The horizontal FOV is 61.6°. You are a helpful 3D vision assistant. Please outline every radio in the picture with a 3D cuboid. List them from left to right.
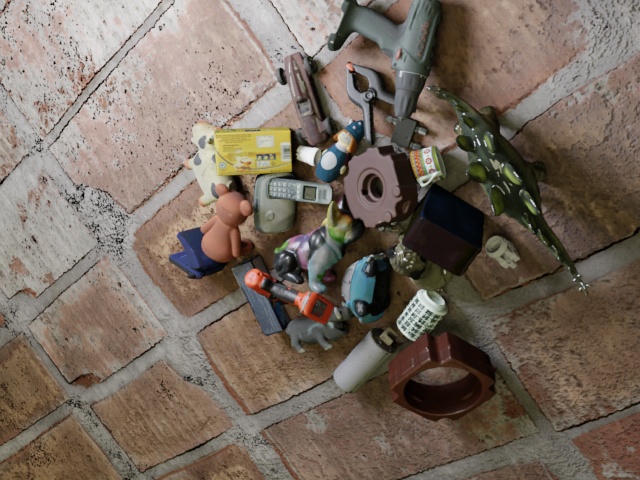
[{"bbox_3d":[0.247,-0.025,1.052,0.131,0.229,0.073,31,118,4],"label":"radio"}]

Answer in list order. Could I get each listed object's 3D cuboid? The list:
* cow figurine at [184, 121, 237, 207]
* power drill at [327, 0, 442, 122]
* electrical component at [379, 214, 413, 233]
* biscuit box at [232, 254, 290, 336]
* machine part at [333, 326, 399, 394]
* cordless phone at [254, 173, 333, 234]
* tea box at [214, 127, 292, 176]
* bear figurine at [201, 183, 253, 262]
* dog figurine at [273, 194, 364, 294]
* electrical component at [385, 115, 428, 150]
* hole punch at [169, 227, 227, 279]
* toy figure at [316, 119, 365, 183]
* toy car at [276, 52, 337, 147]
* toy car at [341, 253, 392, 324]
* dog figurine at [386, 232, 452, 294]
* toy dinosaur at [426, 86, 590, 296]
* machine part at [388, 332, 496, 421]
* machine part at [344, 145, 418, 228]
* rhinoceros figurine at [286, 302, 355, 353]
[{"bbox_3d":[-0.255,-0.187,1.281,0.127,0.085,0.194,-11,101,32],"label":"cow figurine"},{"bbox_3d":[0.121,-0.371,1.045,0.207,0.086,0.231,25,105,17],"label":"power drill"},{"bbox_3d":[0.160,-0.065,1.175,0.078,0.045,0.102,42,118,2],"label":"electrical component"},{"bbox_3d":[-0.147,0.142,1.368,0.063,0.059,0.202,-19,100,25],"label":"biscuit box"},{"bbox_3d":[0.107,0.294,1.309,0.079,0.079,0.243,38,119,6],"label":"machine part"},{"bbox_3d":[-0.059,-0.081,1.242,0.184,0.089,0.146,9,111,15],"label":"cordless phone"},{"bbox_3d":[-0.149,-0.199,1.204,0.170,0.068,0.098,-2,109,-6],"label":"tea box"},{"bbox_3d":[-0.212,-0.045,1.282,0.120,0.132,0.195,31,119,9],"label":"bear figurine"},{"bbox_3d":[-0.003,-0.004,1.233,0.192,0.108,0.219,22,112,17],"label":"dog figurine"},{"bbox_3d":[0.176,-0.225,1.124,0.094,0.021,0.063,24,116,13],"label":"electrical component"},{"bbox_3d":[-0.301,0.030,1.356,0.116,0.142,0.092,32,114,22],"label":"hole punch"},{"bbox_3d":[0.048,-0.194,1.169,0.064,0.058,0.154,32,117,-6],"label":"toy figure"},{"bbox_3d":[-0.032,-0.302,1.167,0.089,0.053,0.202,-11,105,29],"label":"toy car"},{"bbox_3d":[0.099,0.104,1.232,0.103,0.109,0.161,13,105,37],"label":"toy car"},{"bbox_3d":[0.211,0.063,1.119,0.121,0.190,0.172,-32,96,29],"label":"dog figurine"},{"bbox_3d":[0.350,-0.107,0.997,0.471,0.198,0.105,50,122,1],"label":"toy dinosaur"},{"bbox_3d":[0.270,0.306,1.203,0.201,0.087,0.201,30,124,-17],"label":"machine part"},{"bbox_3d":[0.122,-0.110,1.126,0.180,0.056,0.179,15,109,49],"label":"machine part"},{"bbox_3d":[0.005,0.211,1.329,0.190,0.073,0.112,-23,88,29],"label":"rhinoceros figurine"}]
